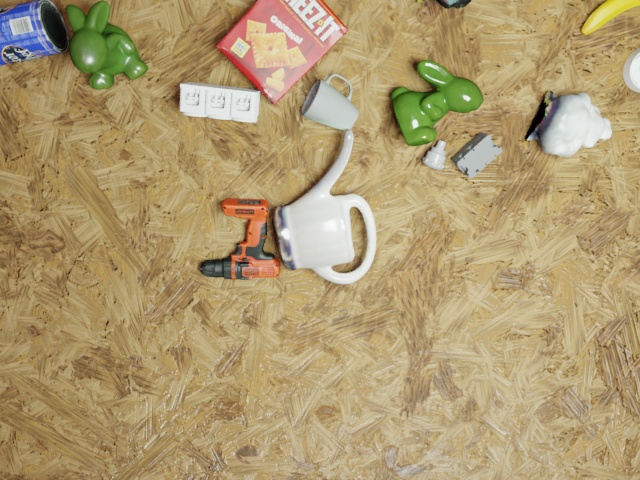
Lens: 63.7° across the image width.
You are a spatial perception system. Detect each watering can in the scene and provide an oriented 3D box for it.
[{"bbox_3d":[0.003,-0.057,1.126,0.224,0.105,0.343,-9,108,2],"label":"watering can"}]

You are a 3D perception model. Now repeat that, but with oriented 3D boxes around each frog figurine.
[{"bbox_3d":[0.537,-0.237,1.081,0.159,0.122,0.138,20,87,4],"label":"frog figurine"}]
